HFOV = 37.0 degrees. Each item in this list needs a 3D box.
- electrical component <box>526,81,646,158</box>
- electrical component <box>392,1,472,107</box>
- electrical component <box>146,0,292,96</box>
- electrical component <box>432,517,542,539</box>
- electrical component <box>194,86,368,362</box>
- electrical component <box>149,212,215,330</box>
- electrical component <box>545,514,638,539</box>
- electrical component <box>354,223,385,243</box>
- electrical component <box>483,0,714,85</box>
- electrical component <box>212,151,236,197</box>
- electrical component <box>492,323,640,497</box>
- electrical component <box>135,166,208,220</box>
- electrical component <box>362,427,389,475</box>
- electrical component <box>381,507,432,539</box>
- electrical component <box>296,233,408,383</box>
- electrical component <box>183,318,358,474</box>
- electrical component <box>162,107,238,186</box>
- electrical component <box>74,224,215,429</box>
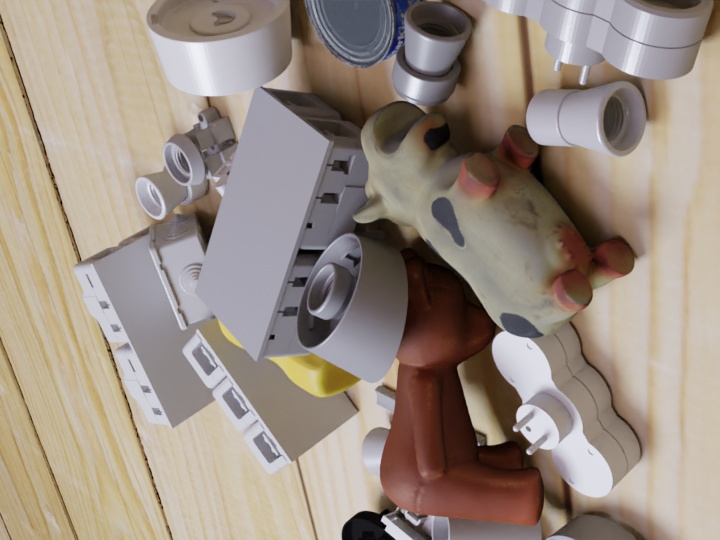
[{"bbox_3d":[0.134,-0.092,0.651,0.065,0.044,0.044,12,125,51],"label":"electrical component"},{"bbox_3d":[0.047,-0.143,0.712,0.045,0.045,0.055,40,142,23],"label":"electrical component"},{"bbox_3d":[-0.103,-0.173,0.819,0.108,0.108,0.060,28,142,35],"label":"electrical component"},{"bbox_3d":[0.096,0.201,0.866,0.079,0.077,0.044,-131,46,-70],"label":"electrical component"},{"bbox_3d":[-0.057,-0.036,0.845,0.105,0.060,0.186,42,121,42],"label":"electrical component"},{"bbox_3d":[-0.166,-0.002,1.045,0.099,0.048,0.099,-119,10,-70],"label":"electrical component"},{"bbox_3d":[0.182,0.242,0.830,0.099,0.064,0.099,30,137,33],"label":"electrical component"},{"bbox_3d":[0.000,0.000,0.861,0.043,0.043,0.081,-7,86,52],"label":"electrical component"},{"bbox_3d":[0.126,-0.141,0.610,0.138,0.052,0.073,35,139,29],"label":"electrical component"},{"bbox_3d":[-0.087,-0.073,0.916,0.048,0.066,0.055,12,145,46],"label":"electrical component"},{"bbox_3d":[0.137,0.103,0.767,0.052,0.074,0.138,-26,95,55],"label":"electrical component"},{"bbox_3d":[-0.179,-0.079,1.024,0.045,0.055,0.045,30,137,33],"label":"electrical component"},{"bbox_3d":[0.039,0.162,0.962,0.065,0.044,0.044,-9,109,48],"label":"electrical component"},{"bbox_3d":[0.090,0.232,0.926,0.121,0.079,0.063,35,110,29],"label":"electrical component"},{"bbox_3d":[-0.002,0.025,0.778,0.064,0.099,0.099,24,154,-24],"label":"electrical component"},{"bbox_3d":[-0.088,0.107,1.028,0.150,0.089,0.062,54,145,5],"label":"electrical component"},{"bbox_3d":[-0.142,-0.105,0.959,0.048,0.055,0.066,4,119,49],"label":"electrical component"},{"bbox_3d":[-0.207,0.056,1.118,0.060,0.105,0.186,-5,112,52],"label":"electrical component"}]
